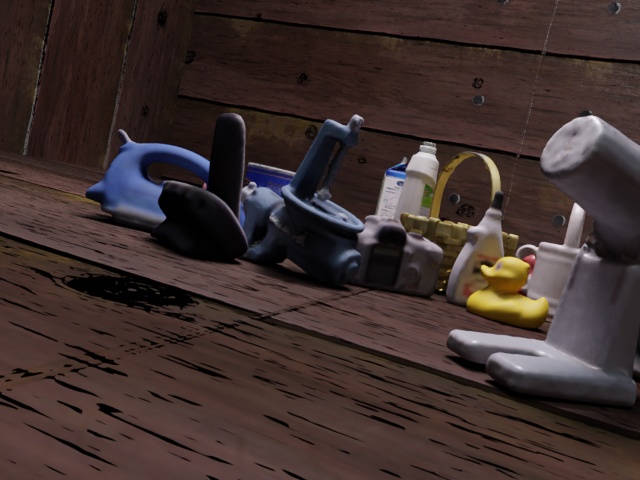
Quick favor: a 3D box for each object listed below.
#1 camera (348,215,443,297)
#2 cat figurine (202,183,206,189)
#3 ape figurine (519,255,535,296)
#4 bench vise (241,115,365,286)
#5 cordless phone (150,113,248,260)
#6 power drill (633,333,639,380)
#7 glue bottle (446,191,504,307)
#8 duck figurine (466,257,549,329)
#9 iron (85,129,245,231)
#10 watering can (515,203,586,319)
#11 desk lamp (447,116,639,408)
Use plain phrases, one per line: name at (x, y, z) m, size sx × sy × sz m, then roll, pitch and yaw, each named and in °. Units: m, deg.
camera at (0.092, 0.016, 0.855) m, size 0.143 × 0.101 × 0.136 m, roll 11°, pitch 4°, yaw -20°
cat figurine at (-0.192, -0.072, 1.050) m, size 0.067 × 0.118 × 0.128 m, roll 13°, pitch 4°, yaw -2°
ape figurine at (0.393, 0.072, 1.075) m, size 0.076 × 0.092 × 0.078 m, roll 15°, pitch 5°, yaw 27°
bench vise at (-0.027, -0.066, 0.762) m, size 0.207 × 0.220 × 0.122 m, roll 14°, pitch 4°, yaw 17°
cordless phone at (-0.147, -0.075, 0.757) m, size 0.094 × 0.185 × 0.147 m, roll 8°, pitch 6°, yaw -45°
power drill at (0.368, 0.042, 0.603) m, size 0.075 × 0.208 × 0.230 m, roll 16°, pitch 5°, yaw 36°
glue bottle at (0.238, 0.014, 0.829) m, size 0.078 × 0.173 × 0.037 m, roll 12°, pitch 4°, yaw -15°
duck figurine at (0.257, 0.067, 0.769) m, size 0.104 × 0.086 × 0.078 m, roll 15°, pitch 5°, yaw 28°
iron at (-0.217, -0.079, 0.897) m, size 0.258 × 0.141 × 0.118 m, roll 13°, pitch 4°, yaw -1°
watering can at (0.420, 0.035, 0.952) m, size 0.172 × 0.194 × 0.101 m, roll 13°, pitch 4°, yaw 6°
desk lamp at (0.236, 0.019, 0.469) m, size 0.204 × 0.213 × 0.117 m, roll 11°, pitch 5°, yaw -22°
